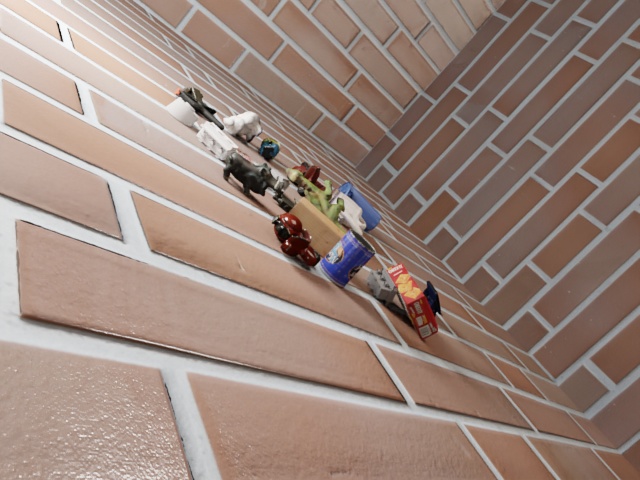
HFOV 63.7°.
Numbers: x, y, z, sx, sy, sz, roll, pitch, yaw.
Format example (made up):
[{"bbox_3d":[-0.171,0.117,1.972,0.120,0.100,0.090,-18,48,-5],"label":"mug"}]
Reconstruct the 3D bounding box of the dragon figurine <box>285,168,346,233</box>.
[{"bbox_3d":[0.006,-0.093,1.843,0.413,0.121,0.244,58,25,10],"label":"dragon figurine"}]

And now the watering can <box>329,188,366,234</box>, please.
[{"bbox_3d":[0.110,-0.117,2.193,0.224,0.103,0.351,40,13,-5],"label":"watering can"}]

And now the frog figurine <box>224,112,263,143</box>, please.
[{"bbox_3d":[-0.322,-0.471,2.076,0.158,0.123,0.137,20,-9,-40],"label":"frog figurine"}]
